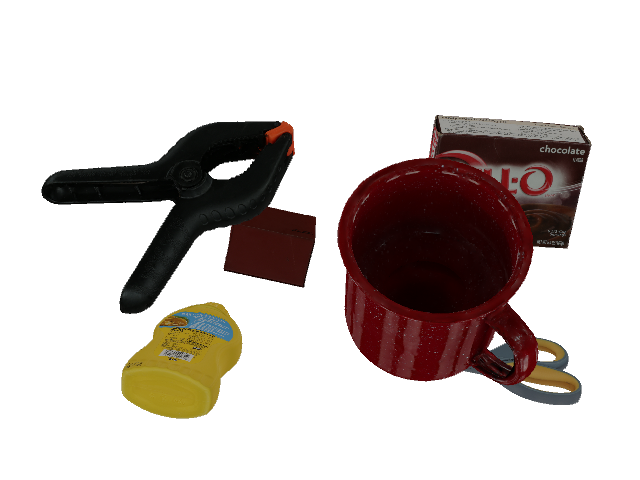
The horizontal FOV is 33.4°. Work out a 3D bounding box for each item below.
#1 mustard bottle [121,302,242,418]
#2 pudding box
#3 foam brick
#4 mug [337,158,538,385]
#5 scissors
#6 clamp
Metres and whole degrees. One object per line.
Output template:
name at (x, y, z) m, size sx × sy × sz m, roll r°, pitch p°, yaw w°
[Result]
mustard bottle at (-0.136, 0.116, 1.140) m, size 0.096 × 0.058 × 0.191 m, roll 9°, pitch 24°, yaw 9°
pudding box at (0.135, -0.043, 0.792) m, size 0.113 × 0.090 × 0.039 m, roll 2°, pitch 33°, yaw -3°
foam brick at (-0.047, 0.003, 0.986) m, size 0.078 × 0.051 × 0.053 m, roll 13°, pitch 26°, yaw -5°
mug at (0.062, 0.027, 0.535) m, size 0.093 × 0.117 × 0.081 m, roll -39°, pitch -24°, yaw -22°
scissors at (0.141, 0.102, 0.977) m, size 0.202 × 0.016 × 0.096 m, roll 17°, pitch 30°, yaw 16°
clamp at (-0.098, -0.037, 0.716) m, size 0.171 × 0.120 × 0.039 m, roll -37°, pitch -20°, yaw -25°
